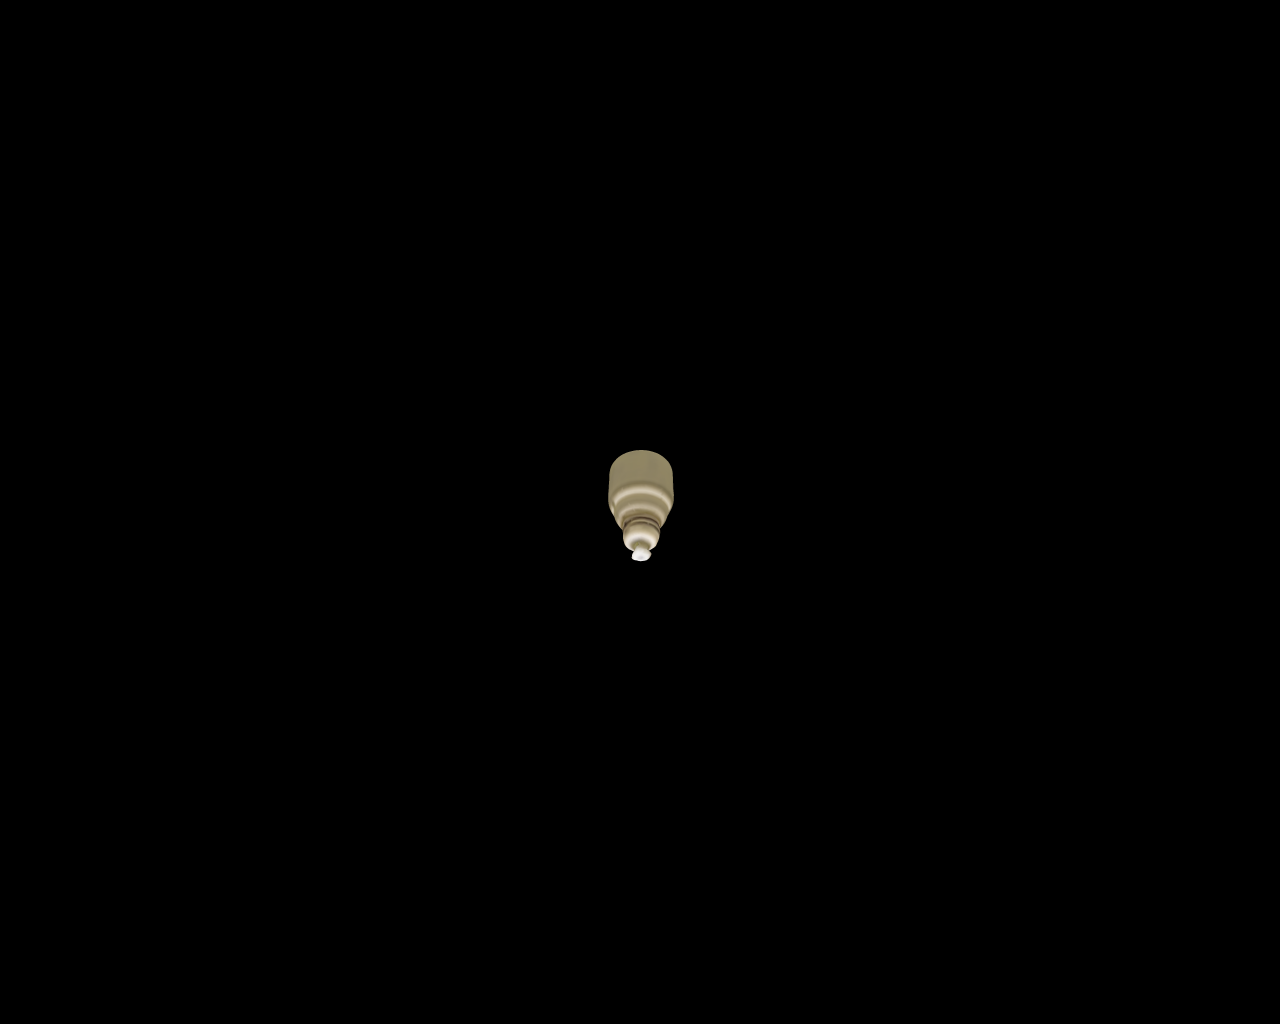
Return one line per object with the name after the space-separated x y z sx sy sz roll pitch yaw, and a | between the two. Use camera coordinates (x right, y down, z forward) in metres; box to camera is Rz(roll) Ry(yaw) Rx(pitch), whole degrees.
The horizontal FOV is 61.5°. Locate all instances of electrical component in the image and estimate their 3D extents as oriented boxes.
0.001 -0.003 0.650 0.040 0.078 0.040 0 -42 0 | electrical component
